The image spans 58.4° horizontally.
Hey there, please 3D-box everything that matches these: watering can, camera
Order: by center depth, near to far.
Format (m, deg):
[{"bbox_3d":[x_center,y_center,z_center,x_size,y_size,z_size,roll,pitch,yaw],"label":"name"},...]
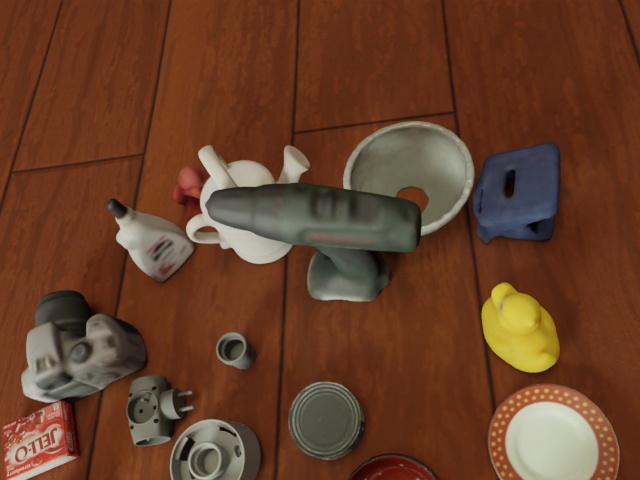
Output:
[{"bbox_3d":[-0.095,-0.058,0.734,0.100,0.194,0.173,34,77,26],"label":"watering can"},{"bbox_3d":[-0.325,0.128,0.756,0.143,0.101,0.136,-24,61,2],"label":"camera"}]

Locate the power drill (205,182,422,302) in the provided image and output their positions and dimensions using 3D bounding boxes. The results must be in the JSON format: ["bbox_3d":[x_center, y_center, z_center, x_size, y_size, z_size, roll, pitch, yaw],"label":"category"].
[{"bbox_3d":[0.006,0.002,0.671,0.229,0.209,0.075,0,65,14],"label":"power drill"}]

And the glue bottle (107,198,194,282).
[{"bbox_3d":[-0.231,-0.007,0.756,0.037,0.173,0.078,32,76,26],"label":"glue bottle"}]

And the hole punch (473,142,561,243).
[{"bbox_3d":[0.242,-0.059,0.707,0.101,0.091,0.109,4,66,16],"label":"hole punch"}]

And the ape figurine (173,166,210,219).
[{"bbox_3d":[-0.175,-0.074,0.821,0.077,0.092,0.076,31,76,25],"label":"ape figurine"}]

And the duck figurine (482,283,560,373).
[{"bbox_3d":[0.225,0.093,0.640,0.077,0.086,0.104,-30,61,-1],"label":"duck figurine"}]

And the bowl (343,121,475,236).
[{"bbox_3d":[0.118,-0.069,0.753,0.167,0.075,0.167,-6,63,12],"label":"bowl"}]
